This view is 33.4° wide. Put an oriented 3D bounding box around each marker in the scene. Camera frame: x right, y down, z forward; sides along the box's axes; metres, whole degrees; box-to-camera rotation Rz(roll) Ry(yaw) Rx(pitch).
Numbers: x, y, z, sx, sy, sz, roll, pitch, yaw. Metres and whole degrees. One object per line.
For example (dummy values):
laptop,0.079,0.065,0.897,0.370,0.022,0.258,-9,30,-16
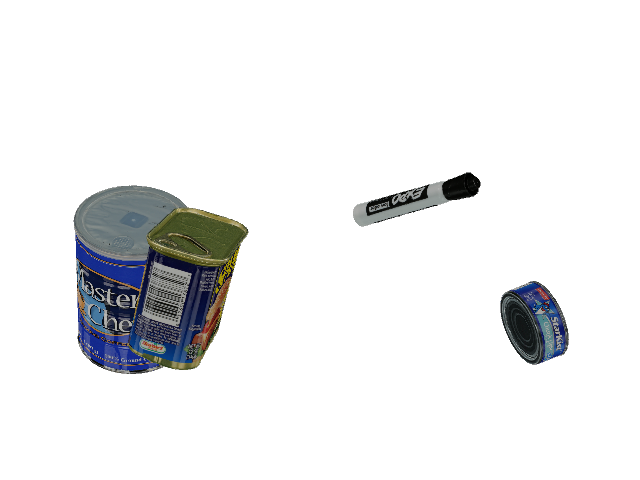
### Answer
marker,0.076,-0.032,0.849,0.121,0.020,0.020,-15,-10,43

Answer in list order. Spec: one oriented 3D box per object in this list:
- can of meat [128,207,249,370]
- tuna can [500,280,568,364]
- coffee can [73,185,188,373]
can of meat,-0.093,0.032,0.746,0.057,0.084,0.102,17,16,2
tuna can,0.229,0.089,1.148,0.033,0.086,0.086,-19,5,-15
coffee can,-0.170,0.036,0.972,0.102,0.140,0.103,5,37,-4
